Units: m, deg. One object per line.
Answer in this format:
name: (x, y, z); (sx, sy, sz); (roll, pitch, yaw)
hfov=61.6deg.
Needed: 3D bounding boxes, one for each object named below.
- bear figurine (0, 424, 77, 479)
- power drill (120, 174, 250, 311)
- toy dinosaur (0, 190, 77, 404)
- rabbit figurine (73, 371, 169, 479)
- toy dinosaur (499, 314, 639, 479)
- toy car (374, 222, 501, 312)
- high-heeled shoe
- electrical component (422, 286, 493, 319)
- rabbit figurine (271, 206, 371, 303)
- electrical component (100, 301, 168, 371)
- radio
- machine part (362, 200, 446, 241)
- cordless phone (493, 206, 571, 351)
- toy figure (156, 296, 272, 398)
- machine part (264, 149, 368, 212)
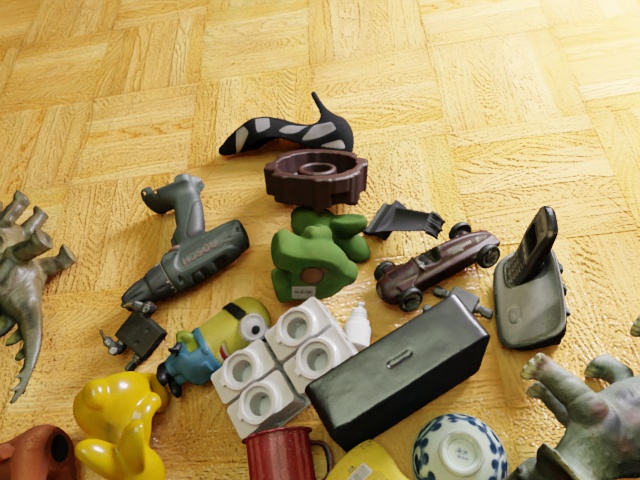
bear figurine: (-0.438, 0.321, 0.720); (0.196, 0.120, 0.132); (-17, 59, 2)
power drill: (-0.248, -0.006, 0.917); (0.232, 0.085, 0.207); (-24, 52, -3)
toy dinosaur: (-0.527, 0.063, 0.917); (0.198, 0.105, 0.472); (-41, 50, -7)
rabbit figurine: (-0.252, 0.266, 0.715); (0.122, 0.162, 0.173); (-19, 73, -16)
toy dinosaur: (0.367, 0.201, 0.613); (0.405, 0.131, 0.192); (-19, 49, -14)
toy car: (0.176, 0.033, 0.811); (0.202, 0.053, 0.089); (-28, 35, -5)
high-heeled shoe: (-0.061, -0.173, 1.011); (0.249, 0.086, 0.145); (-26, 86, 14)
electrical component: (0.203, 0.104, 0.790); (0.094, 0.021, 0.063); (23, 65, 24)
rabbit figurine: (-0.002, -0.003, 0.848); (0.159, 0.121, 0.170); (-6, 42, 3)
electrical component: (-0.287, 0.144, 0.832); (0.078, 0.045, 0.102); (43, 85, 14)
radio: (0.103, 0.177, 0.697); (0.230, 0.131, 0.073); (-29, 57, -8)
machine part: (0.134, -0.029, 0.857); (0.084, 0.039, 0.139); (-46, 33, -23)
cordless phone: (0.291, 0.054, 0.709); (0.089, 0.184, 0.146); (2, 58, 7)
toy figure: (-0.155, 0.152, 0.795); (0.180, 0.082, 0.089); (-31, 59, -7)
machine part: (-0.005, -0.105, 0.904); (0.179, 0.056, 0.179); (-1, 26, 0)
